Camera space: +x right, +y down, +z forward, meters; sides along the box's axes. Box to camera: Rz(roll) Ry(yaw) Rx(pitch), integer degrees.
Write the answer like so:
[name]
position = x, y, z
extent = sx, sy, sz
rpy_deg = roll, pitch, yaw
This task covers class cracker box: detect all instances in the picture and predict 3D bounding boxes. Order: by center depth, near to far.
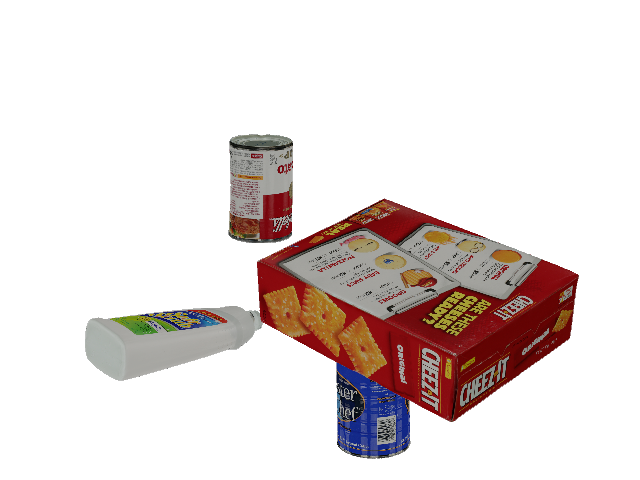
[cracker box]
position = 0.078, 0.050, 0.890
extent = 0.214, 0.072, 0.163
rpy_deg = 24, 37, 39

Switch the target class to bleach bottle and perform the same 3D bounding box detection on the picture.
[bleach bottle]
position = -0.190, 0.128, 1.471
extent = 0.250, 0.068, 0.103
rpy_deg = -10, 24, -42

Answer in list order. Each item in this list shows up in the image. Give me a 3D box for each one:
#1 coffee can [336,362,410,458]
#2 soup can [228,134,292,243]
[coffee can]
position = 0.072, 0.212, 1.461
extent = 0.103, 0.140, 0.103
rpy_deg = -1, 15, 0
[soup can]
position = -0.063, -0.055, 1.118
extent = 0.068, 0.102, 0.068
rpy_deg = 1, 17, -1
